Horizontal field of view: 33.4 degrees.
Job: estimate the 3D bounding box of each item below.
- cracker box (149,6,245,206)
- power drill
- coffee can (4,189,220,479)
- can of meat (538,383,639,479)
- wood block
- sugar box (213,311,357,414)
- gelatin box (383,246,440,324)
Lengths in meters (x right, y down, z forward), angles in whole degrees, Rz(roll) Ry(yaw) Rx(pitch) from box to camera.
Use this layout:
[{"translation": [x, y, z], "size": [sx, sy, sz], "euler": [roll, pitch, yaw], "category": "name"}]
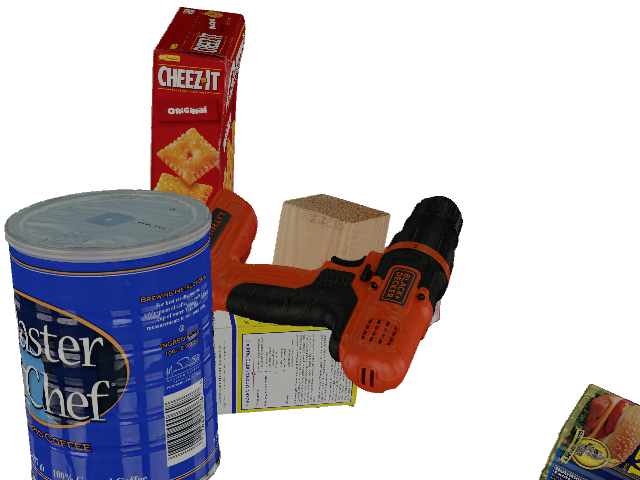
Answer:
[{"translation": [-0.114, -0.092, 0.994], "size": [0.072, 0.214, 0.164], "euler": [6, 25, -2], "category": "cracker box"}, {"translation": [0.000, 0.016, 0.782], "size": [0.188, 0.057, 0.184], "euler": [12, 43, 17], "category": "power drill"}, {"translation": [-0.106, 0.054, 0.558], "size": [0.103, 0.140, 0.103], "euler": [-1, 18, 0], "category": "coffee can"}, {"translation": [0.219, 0.162, 0.789], "size": [0.084, 0.057, 0.101], "euler": [23, 40, 24], "category": "can of meat"}, {"translation": [0.000, 0.062, 1.164], "size": [0.090, 0.206, 0.090], "euler": [18, 17, 27], "category": "wood block"}, {"translation": [-0.054, 0.104, 0.943], "size": [0.176, 0.093, 0.048], "euler": [-1, 26, -8], "category": "sugar box"}, {"translation": [0.114, 0.055, 1.332], "size": [0.073, 0.089, 0.030], "euler": [22, 35, 39], "category": "gelatin box"}]
